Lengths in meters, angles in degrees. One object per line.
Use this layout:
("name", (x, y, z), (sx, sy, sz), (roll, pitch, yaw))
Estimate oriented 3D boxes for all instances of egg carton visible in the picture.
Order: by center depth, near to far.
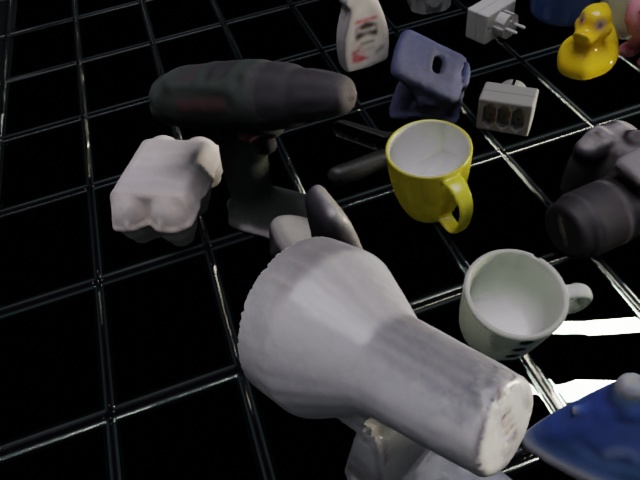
("egg carton", (-0.177, -0.062, 0.675), (0.107, 0.069, 0.150), (4, 50, 11))

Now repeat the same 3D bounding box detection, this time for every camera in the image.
("camera", (0.292, -0.049, 0.577), (0.137, 0.101, 0.143), (-21, 50, -10))

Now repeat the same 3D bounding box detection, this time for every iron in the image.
("iron", (0.284, 0.122, 0.402), (0.258, 0.142, 0.118), (-1, 49, 7))

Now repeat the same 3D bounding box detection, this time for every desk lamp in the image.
("desk lamp", (0.055, 0.117, 0.390), (0.202, 0.214, 0.118), (32, 60, 30))

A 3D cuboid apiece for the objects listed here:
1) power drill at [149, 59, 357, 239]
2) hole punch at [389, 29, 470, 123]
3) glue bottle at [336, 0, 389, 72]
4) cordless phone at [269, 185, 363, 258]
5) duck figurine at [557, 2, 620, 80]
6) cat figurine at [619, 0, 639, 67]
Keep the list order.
("power drill", (-0.061, -0.096, 0.595), (0.229, 0.209, 0.076), (15, 53, 20))
("hole punch", (0.144, -0.217, 0.750), (0.101, 0.091, 0.109), (7, 51, 14))
("glue bottle", (0.057, -0.325, 0.802), (0.078, 0.173, 0.037), (-24, 50, -12))
("cordless phone", (0.005, 0.002, 0.516), (0.094, 0.185, 0.147), (-28, 51, -15))
("duck figurine", (0.370, -0.279, 0.775), (0.077, 0.086, 0.105), (32, 60, 31))
("cat figurine", (0.452, -0.295, 0.757), (0.128, 0.118, 0.067), (-22, 50, -11))
